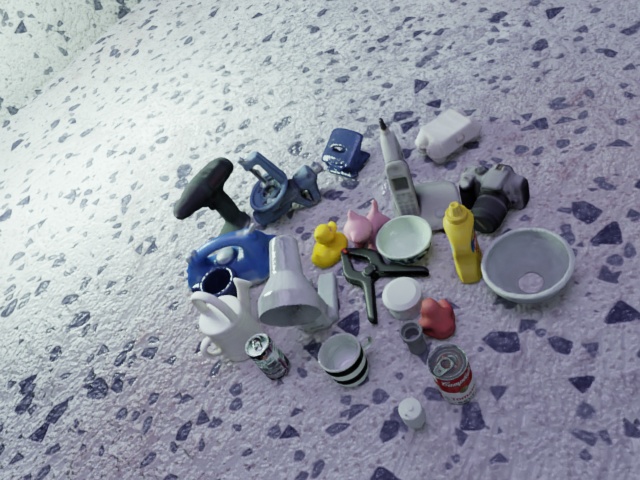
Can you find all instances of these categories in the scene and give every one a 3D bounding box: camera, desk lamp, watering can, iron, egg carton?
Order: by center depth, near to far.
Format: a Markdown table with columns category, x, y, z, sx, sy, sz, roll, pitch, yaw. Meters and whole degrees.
| category | x | y | z | sx | sy | sz | roll | pitch | yaw |
| --- | --- | --- | --- | --- | --- | --- | --- | --- | --- |
| desk lamp | -0.045 | 0.104 | 1.163 | 0.117 | 0.214 | 0.203 | -15 | 46 | 14 |
| watering can | -0.199 | 0.160 | 1.203 | 0.100 | 0.195 | 0.173 | -8 | 49 | 20 |
| camera | 0.354 | -0.091 | 1.220 | 0.142 | 0.101 | 0.137 | 16 | 60 | 35 |
| iron | -0.229 | 0.043 | 1.358 | 0.258 | 0.142 | 0.118 | -19 | 46 | 9 |
| egg carton | 0.315 | -0.257 | 1.407 | 0.150 | 0.070 | 0.107 | -36 | 45 | -7 |

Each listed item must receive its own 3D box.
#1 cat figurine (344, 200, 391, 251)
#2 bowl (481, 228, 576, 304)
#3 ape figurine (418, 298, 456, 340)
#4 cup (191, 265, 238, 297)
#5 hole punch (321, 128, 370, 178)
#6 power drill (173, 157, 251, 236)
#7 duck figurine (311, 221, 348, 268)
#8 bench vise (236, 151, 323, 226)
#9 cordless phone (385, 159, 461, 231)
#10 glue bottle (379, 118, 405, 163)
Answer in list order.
| category | x | y | z | sx | sy | sz | roll | pitch | yaw |
| --- | --- | --- | --- | --- | --- | --- | --- | --- | --- |
| cat figurine | 0.100 | -0.033 | 1.280 | 0.067 | 0.118 | 0.128 | 18 | 61 | 36 |
| bowl | 0.394 | 0.061 | 1.085 | 0.167 | 0.075 | 0.167 | -13 | 47 | 15 |
| ape figurine | 0.218 | 0.143 | 1.087 | 0.078 | 0.092 | 0.076 | -27 | 45 | 2 |
| cup | -0.228 | 0.123 | 1.319 | 0.117 | 0.095 | 0.091 | -13 | 47 | 16 |
| hole punch | 0.063 | -0.227 | 1.489 | 0.108 | 0.091 | 0.101 | 20 | 62 | 37 |
| power drill | -0.262 | -0.086 | 1.439 | 0.075 | 0.209 | 0.230 | 0 | 52 | 26 |
| duck figurine | 0.012 | 0.005 | 1.313 | 0.077 | 0.086 | 0.105 | 20 | 62 | 37 |
| bench vise | -0.106 | -0.158 | 1.419 | 0.207 | 0.220 | 0.121 | -40 | 46 | -11 |
| cordless phone | 0.221 | -0.103 | 1.236 | 0.147 | 0.185 | 0.094 | -11 | 48 | 18 |
| glue bottle | 0.169 | -0.227 | 1.378 | 0.037 | 0.174 | 0.078 | -8 | 49 | 20 |
